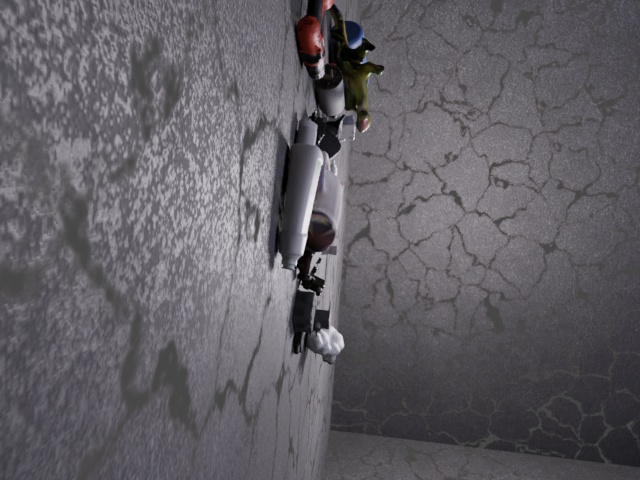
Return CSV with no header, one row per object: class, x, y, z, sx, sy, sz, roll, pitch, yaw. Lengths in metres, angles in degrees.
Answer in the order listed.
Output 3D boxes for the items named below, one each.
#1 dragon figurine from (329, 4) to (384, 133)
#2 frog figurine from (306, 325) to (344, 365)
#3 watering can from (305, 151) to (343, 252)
dragon figurine,0.079,-0.488,1.522,0.237,0.122,0.419,103,-25,-56
frog figurine,0.011,0.328,1.714,0.140,0.123,0.156,57,-10,38
watering can,0.004,-0.066,1.310,0.339,0.104,0.230,85,12,-56
